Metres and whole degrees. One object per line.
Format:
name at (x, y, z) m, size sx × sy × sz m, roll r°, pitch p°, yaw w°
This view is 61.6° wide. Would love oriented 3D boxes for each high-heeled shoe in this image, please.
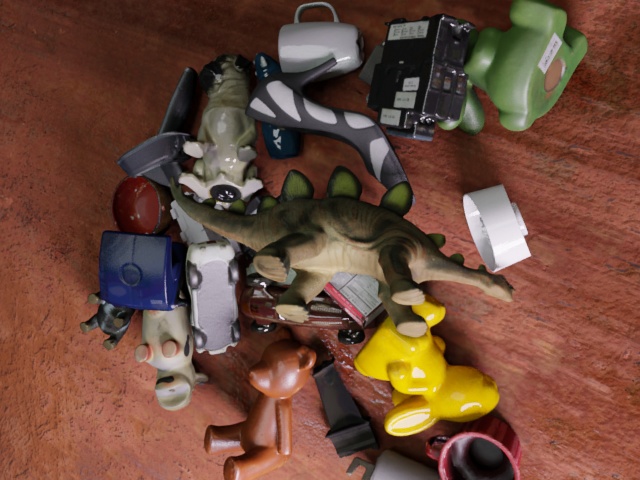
high-heeled shoe at (0.011, -0.122, 0.712) m, size 0.145 × 0.086 × 0.248 m, roll -32°, pitch 89°, yaw 13°

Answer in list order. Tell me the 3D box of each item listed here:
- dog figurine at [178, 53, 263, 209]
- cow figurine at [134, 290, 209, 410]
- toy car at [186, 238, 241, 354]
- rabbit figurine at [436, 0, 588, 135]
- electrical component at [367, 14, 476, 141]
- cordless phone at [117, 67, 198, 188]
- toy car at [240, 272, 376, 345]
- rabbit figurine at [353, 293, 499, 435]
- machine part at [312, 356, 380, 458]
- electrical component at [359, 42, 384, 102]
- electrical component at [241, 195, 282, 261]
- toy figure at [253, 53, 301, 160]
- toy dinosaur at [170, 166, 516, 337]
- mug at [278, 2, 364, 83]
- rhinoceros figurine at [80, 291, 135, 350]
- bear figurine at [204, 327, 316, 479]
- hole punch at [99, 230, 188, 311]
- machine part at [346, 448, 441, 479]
dog figurine at (-0.139, -0.165, 0.820) m, size 0.172 × 0.121 × 0.190 m, roll 119°, pitch 157°, yaw -52°
cow figurine at (-0.239, 0.173, 0.862) m, size 0.086 × 0.127 × 0.195 m, roll -12°, pitch 70°, yaw 6°
toy car at (-0.159, 0.090, 0.807) m, size 0.056 × 0.073 × 0.201 m, roll -124°, pitch 31°, yaw -53°
rabbit figurine at (0.199, -0.204, 0.641) m, size 0.170 × 0.121 × 0.159 m, roll 35°, pitch 115°, yaw 40°
electrical component at (0.113, -0.185, 0.623) m, size 0.115 × 0.058 × 0.134 m, roll 34°, pitch 117°, yaw 58°
cordless phone at (-0.228, -0.178, 0.822) m, size 0.089 × 0.146 × 0.184 m, roll 20°, pitch 97°, yaw -3°
toy car at (-0.021, 0.097, 0.761) m, size 0.202 × 0.053 × 0.089 m, roll 6°, pitch 106°, yaw 19°
rabbit figurine at (0.132, 0.172, 0.673) m, size 0.173 × 0.122 × 0.162 m, roll 32°, pitch 109°, yaw 7°
machine part at (0.029, 0.239, 0.768) m, size 0.084 × 0.039 × 0.139 m, roll -25°, pitch 83°, yaw 30°
electrical component at (0.093, -0.224, 0.711) m, size 0.078 × 0.045 × 0.102 m, roll 43°, pitch 109°, yaw 17°
electrical component at (-0.077, -0.030, 0.803) m, size 0.119 × 0.047 × 0.075 m, roll -40°, pitch 75°, yaw 22°
toy figure at (-0.064, -0.196, 0.783) m, size 0.064 × 0.058 × 0.154 m, roll -7°, pitch 92°, yaw 49°
toy dinosaur at (-0.001, -0.002, 0.658) m, size 0.472 × 0.198 × 0.104 m, roll 12°, pitch 135°, yaw 11°
mug at (0.006, -0.271, 0.741) m, size 0.107 × 0.080 × 0.109 m, roll 1°, pitch 86°, yaw 16°
rhinoceros figurine at (-0.330, 0.099, 0.907) m, size 0.073 × 0.112 × 0.190 m, roll 37°, pitch 120°, yaw 4°
bear figurine at (-0.081, 0.232, 0.774) m, size 0.120 × 0.132 × 0.195 m, roll 29°, pitch 114°, yaw 53°
hole punch at (-0.268, 0.045, 0.803) m, size 0.142 × 0.092 × 0.116 m, roll 5°, pitch 73°, yaw 4°
machine part at (0.150, 0.337, 0.690) m, size 0.244 × 0.079 × 0.079 m, roll 15°, pitch 99°, yaw 26°
